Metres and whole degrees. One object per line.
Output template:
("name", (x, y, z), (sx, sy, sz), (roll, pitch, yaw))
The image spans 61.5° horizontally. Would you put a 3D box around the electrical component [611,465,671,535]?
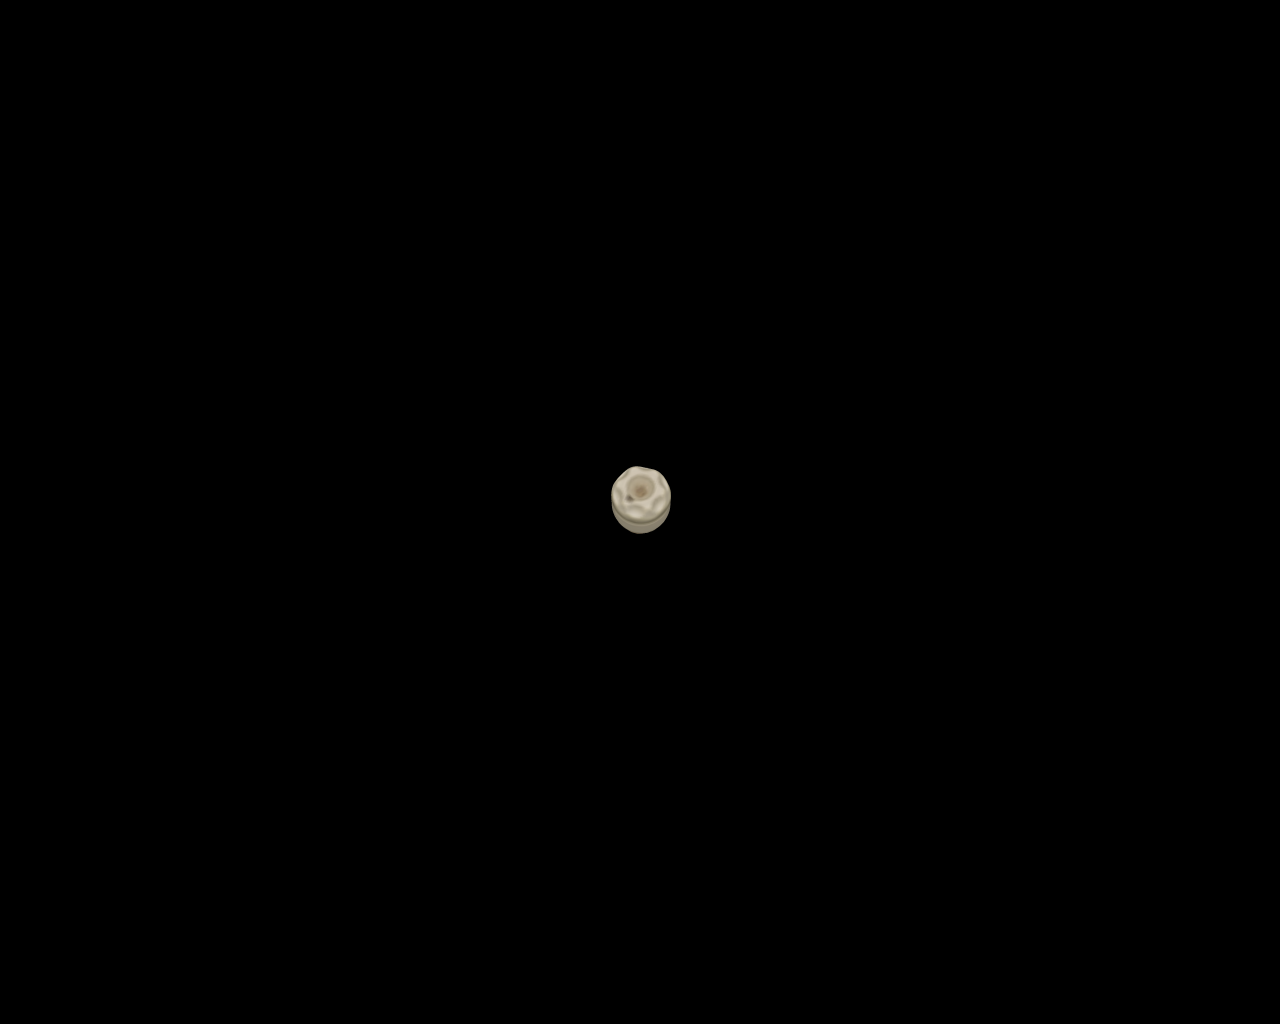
("electrical component", (0.001, -0.003, 0.650), (0.035, 0.035, 0.061), (0, -23, 0))
